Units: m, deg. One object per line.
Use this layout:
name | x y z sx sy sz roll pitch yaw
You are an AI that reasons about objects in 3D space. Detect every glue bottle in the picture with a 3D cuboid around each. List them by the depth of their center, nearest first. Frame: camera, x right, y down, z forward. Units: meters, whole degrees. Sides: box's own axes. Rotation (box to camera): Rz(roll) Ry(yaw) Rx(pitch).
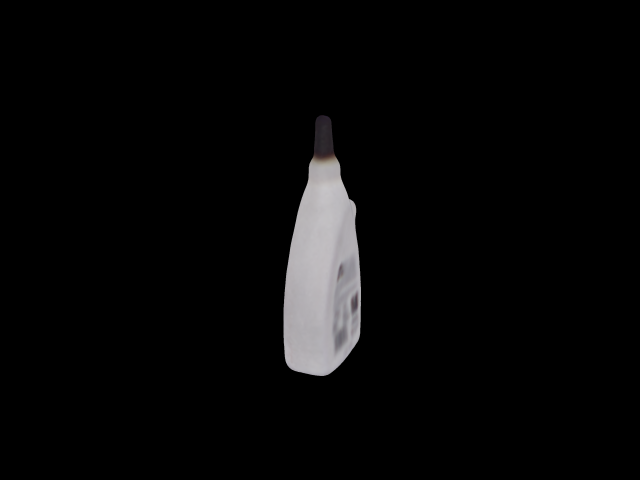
glue bottle | 0.004 0.001 0.400 0.037 0.173 0.078 6 15 23
